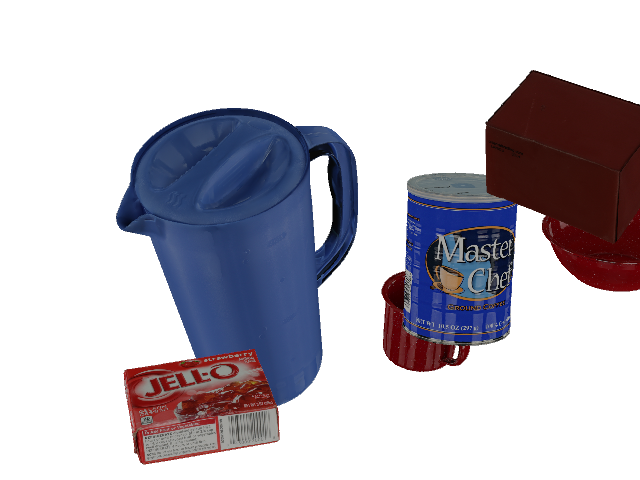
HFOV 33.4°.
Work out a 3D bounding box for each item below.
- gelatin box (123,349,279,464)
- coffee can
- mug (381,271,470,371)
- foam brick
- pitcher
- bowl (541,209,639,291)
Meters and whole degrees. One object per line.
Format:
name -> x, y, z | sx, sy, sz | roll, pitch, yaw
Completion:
gelatin box -> -0.076, 0.103, 0.674 | 0.089, 0.030, 0.073 | -7, 24, -12
coffee can -> 0.130, 0.015, 0.996 | 0.103, 0.140, 0.103 | 1, 15, 0
mug -> 0.120, 0.096, 1.178 | 0.093, 0.081, 0.117 | -24, 40, -35
foam brick -> 0.132, -0.045, 0.558 | 0.078, 0.053, 0.051 | 26, 56, 29
pitcher -> -0.053, 0.020, 0.861 | 0.149, 0.243, 0.145 | 8, 47, 16
bowl -> 0.321, 0.010, 1.159 | 0.162, 0.055, 0.162 | -2, 27, 1
